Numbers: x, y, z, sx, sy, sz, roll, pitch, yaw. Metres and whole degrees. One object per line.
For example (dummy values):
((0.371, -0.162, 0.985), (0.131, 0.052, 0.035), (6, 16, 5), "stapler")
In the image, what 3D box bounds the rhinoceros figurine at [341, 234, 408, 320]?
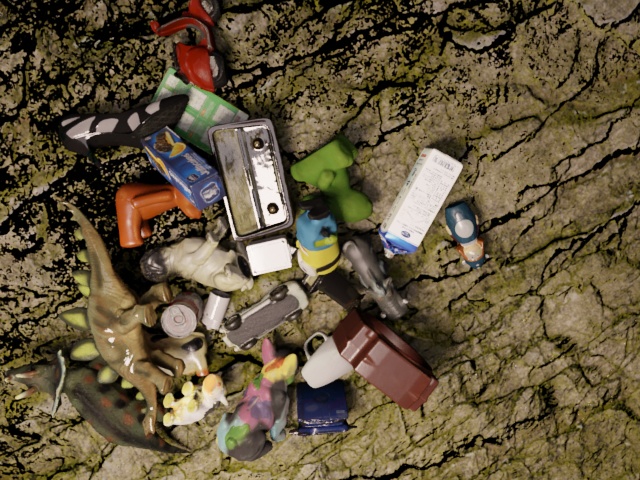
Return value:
((0.115, 0.073, 1.097), (0.073, 0.112, 0.190), (-32, 92, 1), "rhinoceros figurine")

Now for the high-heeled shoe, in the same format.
((-0.383, -0.240, 1.043), (0.249, 0.086, 0.145), (-37, 73, -5), "high-heeled shoe")

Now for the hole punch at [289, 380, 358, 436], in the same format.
((0.004, 0.356, 1.144), (0.142, 0.116, 0.092), (-1, 92, -3), "hole punch")

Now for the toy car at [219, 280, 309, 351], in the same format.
((-0.117, 0.161, 1.130), (0.202, 0.056, 0.073), (-33, 106, 5), "toy car")

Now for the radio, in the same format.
((-0.131, -0.122, 1.060), (0.131, 0.073, 0.229), (-13, 105, -3), "radio")

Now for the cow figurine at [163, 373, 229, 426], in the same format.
((-0.242, 0.333, 1.118), (0.167, 0.068, 0.098), (-33, 144, 26), "cow figurine")

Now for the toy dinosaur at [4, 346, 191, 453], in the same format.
((-0.421, 0.337, 1.078), (0.405, 0.192, 0.131), (40, 98, -8), "toy dinosaur")

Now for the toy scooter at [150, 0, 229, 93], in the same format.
((-0.248, -0.369, 1.017), (0.135, 0.075, 0.183), (-6, 97, -3), "toy scooter")

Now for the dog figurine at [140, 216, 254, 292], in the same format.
((-0.250, 0.063, 1.094), (0.191, 0.121, 0.172), (-27, 98, 16), "dog figurine")

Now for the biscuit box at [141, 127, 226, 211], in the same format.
((-0.251, -0.133, 0.981), (0.059, 0.203, 0.062), (-33, 140, -23), "biscuit box")

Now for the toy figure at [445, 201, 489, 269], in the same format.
((0.306, -0.004, 1.121), (0.064, 0.058, 0.154), (-14, 106, 39), "toy figure")

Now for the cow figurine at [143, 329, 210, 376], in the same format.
((-0.332, 0.228, 1.111), (0.195, 0.085, 0.127), (-5, 83, -10), "cow figurine")

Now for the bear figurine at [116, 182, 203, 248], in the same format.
((-0.289, -0.066, 1.052), (0.196, 0.120, 0.131), (-5, 104, -7), "bear figurine")

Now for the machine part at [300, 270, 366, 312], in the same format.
((0.026, 0.096, 1.112), (0.139, 0.039, 0.084), (34, 91, 24), "machine part")

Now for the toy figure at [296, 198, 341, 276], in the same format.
((-0.001, 0.000, 1.034), (0.089, 0.082, 0.180), (0, 136, -3), "toy figure")

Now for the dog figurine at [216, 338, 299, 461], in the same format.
((-0.117, 0.317, 1.102), (0.109, 0.191, 0.219), (23, 110, 27), "dog figurine")

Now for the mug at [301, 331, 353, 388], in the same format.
((0.007, 0.255, 1.143), (0.107, 0.081, 0.109), (-43, 89, 10), "mug")

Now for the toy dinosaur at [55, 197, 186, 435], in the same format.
((-0.379, 0.142, 1.000), (0.199, 0.105, 0.470), (-8, 97, 13), "toy dinosaur")

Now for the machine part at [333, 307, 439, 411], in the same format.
((0.130, 0.233, 1.080), (0.201, 0.201, 0.087), (37, 94, -8), "machine part")

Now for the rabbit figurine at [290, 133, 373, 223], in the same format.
((0.029, -0.099, 1.057), (0.159, 0.121, 0.170), (-33, 101, 9), "rabbit figurine")
